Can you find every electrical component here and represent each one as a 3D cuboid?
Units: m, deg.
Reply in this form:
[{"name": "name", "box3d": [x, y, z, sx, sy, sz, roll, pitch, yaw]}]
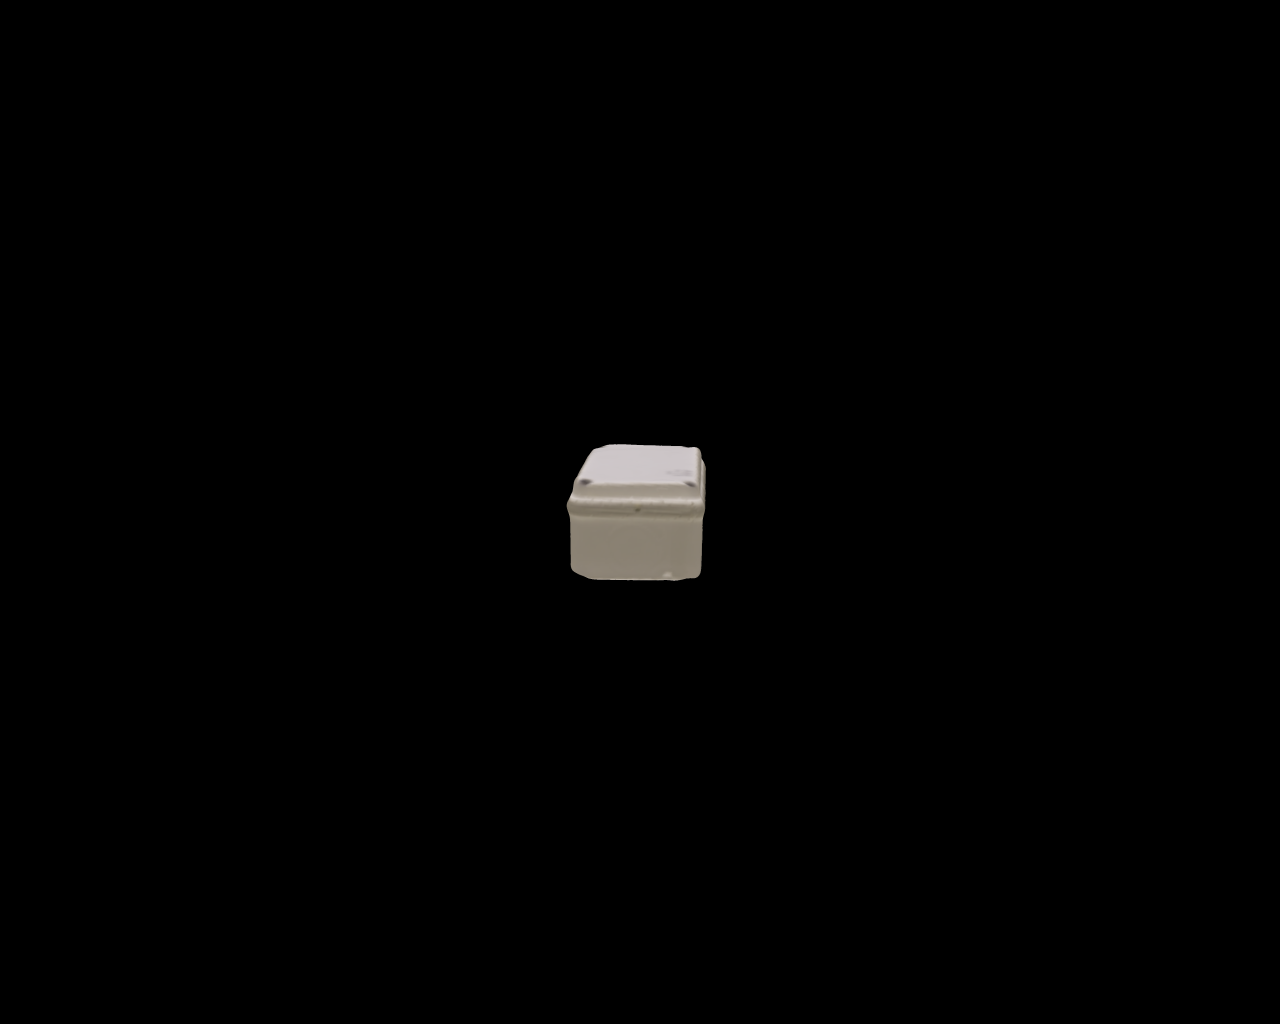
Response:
[{"name": "electrical component", "box3d": [0.001, -0.003, 0.650, 0.078, 0.057, 0.113, 1, 16, 4]}]
